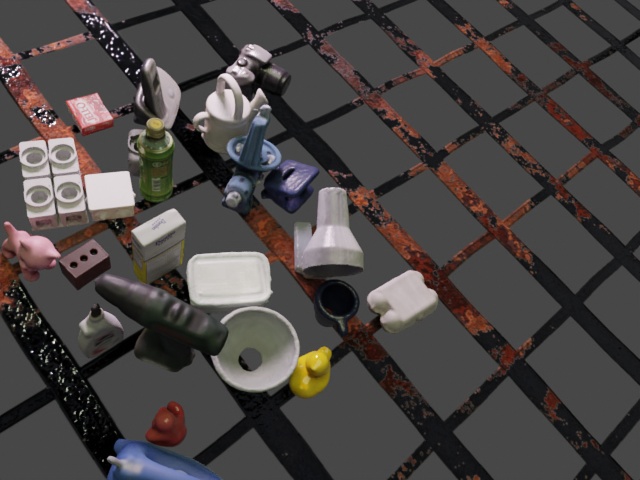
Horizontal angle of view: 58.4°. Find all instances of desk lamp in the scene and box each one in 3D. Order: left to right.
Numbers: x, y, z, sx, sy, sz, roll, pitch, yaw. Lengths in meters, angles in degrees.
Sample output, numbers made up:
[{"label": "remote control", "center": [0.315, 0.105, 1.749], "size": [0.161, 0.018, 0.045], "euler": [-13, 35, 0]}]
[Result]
[{"label": "desk lamp", "center": [0.011, 0.004, 1.166], "size": [0.118, 0.213, 0.203], "euler": [3, 59, -14]}]

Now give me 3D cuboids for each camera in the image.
[{"label": "camera", "center": [-0.149, -0.415, 1.436], "size": [0.137, 0.100, 0.143], "euler": [28, 57, 2]}]

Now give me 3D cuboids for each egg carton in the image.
[{"label": "egg carton", "center": [0.178, 0.133, 1.224], "size": [0.151, 0.069, 0.107], "euler": [-27, 71, -28]}]

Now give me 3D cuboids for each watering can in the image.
[{"label": "watering can", "center": [-0.202, -0.296, 1.295], "size": [0.101, 0.194, 0.173], "euler": [38, 58, 8]}]

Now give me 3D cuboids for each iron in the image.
[{"label": "iron", "center": [-0.222, 0.395, 0.911], "size": [0.258, 0.141, 0.119], "euler": [19, 57, -4]}]

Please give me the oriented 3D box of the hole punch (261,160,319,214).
[{"label": "hole punch", "center": [-0.069, -0.131, 1.297], "size": [0.101, 0.091, 0.109], "euler": [35, 57, 6]}]

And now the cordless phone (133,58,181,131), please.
[{"label": "cordless phone", "center": [-0.365, -0.350, 1.286], "size": [0.094, 0.185, 0.147], "euler": [9, 58, -10]}]

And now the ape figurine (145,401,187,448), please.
[{"label": "ape figurine", "center": [-0.262, 0.314, 0.977], "size": [0.078, 0.092, 0.076], "euler": [-30, 72, -28]}]

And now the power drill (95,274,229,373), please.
[{"label": "power drill", "center": [-0.276, 0.153, 0.999], "size": [0.229, 0.208, 0.076], "euler": [21, 57, -3]}]

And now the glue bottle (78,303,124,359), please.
[{"label": "glue bottle", "center": [-0.383, 0.150, 0.992], "size": [0.078, 0.173, 0.037], "euler": [-34, 74, -29]}]

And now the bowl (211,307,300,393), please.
[{"label": "bowl", "center": [-0.126, 0.215, 1.085], "size": [0.167, 0.074, 0.167], "euler": [7, 59, -12]}]

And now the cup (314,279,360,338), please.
[{"label": "cup", "center": [0.028, 0.150, 1.155], "size": [0.092, 0.095, 0.117], "euler": [-5, 62, -18]}]

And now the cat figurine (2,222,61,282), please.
[{"label": "cat figurine", "center": [-0.538, 0.016, 1.060], "size": [0.127, 0.117, 0.067], "euler": [41, 58, 10]}]

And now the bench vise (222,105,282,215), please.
[{"label": "bench vise", "center": [-0.138, -0.167, 1.222], "size": [0.122, 0.219, 0.207], "euler": [5, 59, -13]}]

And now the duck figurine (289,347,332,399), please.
[{"label": "duck figurine", "center": [-0.012, 0.248, 1.091], "size": [0.077, 0.086, 0.105], "euler": [35, 57, 6]}]
